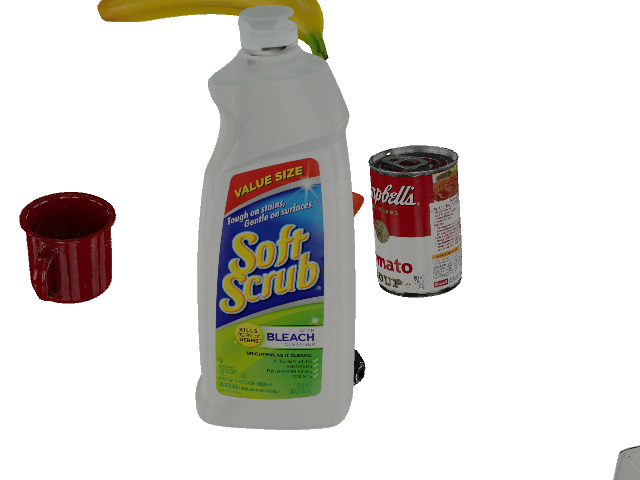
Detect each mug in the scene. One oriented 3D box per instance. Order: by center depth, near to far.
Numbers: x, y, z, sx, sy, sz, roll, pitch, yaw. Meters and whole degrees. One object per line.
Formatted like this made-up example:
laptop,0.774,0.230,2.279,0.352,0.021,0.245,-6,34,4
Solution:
mug,-0.253,0.016,1.059,0.093,0.081,0.117,9,33,7

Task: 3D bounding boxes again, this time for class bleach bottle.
bleach bottle,-0.032,-0.009,0.620,0.102,0.251,0.068,1,27,8

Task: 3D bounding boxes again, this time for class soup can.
soup can,0.074,-0.015,0.825,0.068,0.102,0.068,-4,21,2

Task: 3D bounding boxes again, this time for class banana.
banana,-0.078,-0.189,0.847,0.198,0.069,0.037,12,-40,16

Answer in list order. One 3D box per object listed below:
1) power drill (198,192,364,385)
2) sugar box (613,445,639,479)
power drill,-0.020,0.036,1.035,0.185,0.187,0.057,17,1,26
sugar box,0.198,0.183,0.500,0.048,0.093,0.176,-9,30,-21
